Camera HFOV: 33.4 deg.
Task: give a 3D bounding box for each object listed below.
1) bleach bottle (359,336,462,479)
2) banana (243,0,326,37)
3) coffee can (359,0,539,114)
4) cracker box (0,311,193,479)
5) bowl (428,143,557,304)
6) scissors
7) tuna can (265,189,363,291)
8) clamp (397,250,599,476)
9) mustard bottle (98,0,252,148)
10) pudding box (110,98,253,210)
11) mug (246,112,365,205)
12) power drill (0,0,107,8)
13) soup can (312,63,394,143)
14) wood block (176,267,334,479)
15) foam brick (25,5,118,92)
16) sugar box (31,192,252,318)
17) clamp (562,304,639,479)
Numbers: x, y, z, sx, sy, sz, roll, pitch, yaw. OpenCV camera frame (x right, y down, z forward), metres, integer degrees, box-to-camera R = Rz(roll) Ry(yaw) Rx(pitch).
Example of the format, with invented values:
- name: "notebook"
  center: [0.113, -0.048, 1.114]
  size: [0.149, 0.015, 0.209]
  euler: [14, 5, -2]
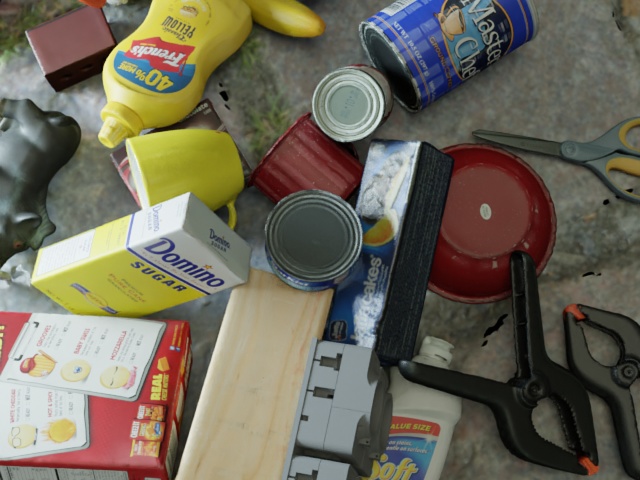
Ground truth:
- name: "bleach bottle"
  center: [0.057, 0.205, 0.967]
  size: [0.102, 0.068, 0.250]
  euler: [21, 77, 5]
- name: "banana"
  center: [-0.078, -0.260, 1.056]
  size: [0.198, 0.070, 0.037]
  euler: [46, 63, 0]
- name: "coffee can"
  center: [0.123, -0.202, 1.027]
  size: [0.140, 0.103, 0.103]
  euler: [-33, 81, -7]
- name: "cracker box"
  center: [-0.227, 0.146, 0.936]
  size: [0.213, 0.072, 0.164]
  euler: [2, 44, 1]
- name: "bowl"
  center: [0.151, -0.022, 1.016]
  size: [0.162, 0.055, 0.162]
  euler: [0, 79, -1]
- name: "scissors"
  center: [0.259, -0.102, 1.050]
  size: [0.202, 0.016, 0.096]
  euler: [26, 77, 2]
- name: "tuna can"
  center: [-0.006, 0.001, 0.936]
  size: [0.086, 0.034, 0.086]
  euler: [1, 70, -3]
- name: "clamp"
  center: [0.189, 0.125, 0.969]
  size: [0.210, 0.036, 0.164]
  euler: [45, 75, -11]
- name: "mustard bottle"
  center: [-0.151, -0.165, 1.020]
  size: [0.096, 0.058, 0.191]
  euler: [27, 67, 11]
- name: "pudding box"
  center: [-0.132, -0.069, 1.031]
  size: [0.113, 0.039, 0.090]
  euler: [-31, 81, -6]
- name: "mug"
  center: [-0.003, -0.066, 1.014]
  size: [0.081, 0.093, 0.117]
  euler: [41, 44, 2]
- name: "power drill"
  center: [-0.274, -0.267, 1.020]
  size: [0.188, 0.057, 0.184]
  euler: [13, 80, 34]
- name: "soup can"
  center: [0.032, -0.128, 0.992]
  size: [0.068, 0.102, 0.068]
  euler: [2, 101, 8]
- name: "wood block"
  center: [-0.057, 0.140, 0.936]
  size: [0.090, 0.091, 0.206]
  euler: [15, 63, 1]
- name: "foam brick"
  center: [-0.239, -0.190, 1.048]
  size: [0.078, 0.053, 0.051]
  euler: [-25, 80, -4]
- name: "sugar box"
  center: [-0.158, 0.023, 0.945]
  size: [0.176, 0.093, 0.048]
  euler: [-17, 48, 29]
- name: "clamp"
  center: [0.297, 0.123, 0.996]
  size: [0.120, 0.039, 0.171]
  euler: [-29, 80, -8]
